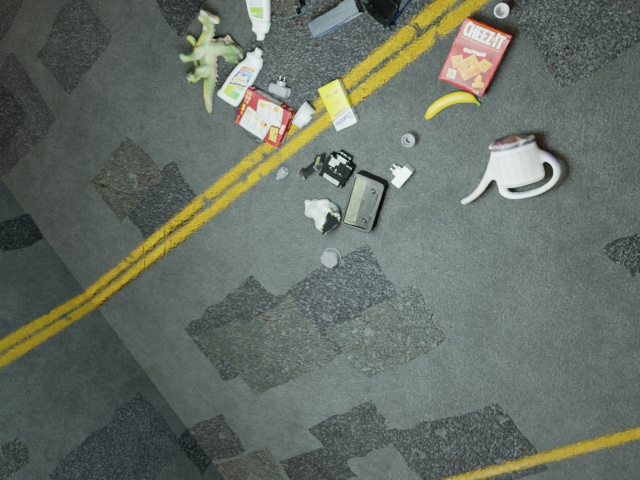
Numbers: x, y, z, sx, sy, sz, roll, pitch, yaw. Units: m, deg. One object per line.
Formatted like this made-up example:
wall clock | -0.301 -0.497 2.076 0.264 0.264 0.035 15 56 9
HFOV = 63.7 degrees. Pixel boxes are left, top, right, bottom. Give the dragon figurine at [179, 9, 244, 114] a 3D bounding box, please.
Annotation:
dragon figurine | -0.421 -0.720 2.083 0.242 0.125 0.402 -5 125 20

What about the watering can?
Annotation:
watering can | 0.638 -0.241 1.777 0.346 0.105 0.222 -11 104 27

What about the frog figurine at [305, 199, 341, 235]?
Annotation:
frog figurine | 0.006 -0.107 2.134 0.162 0.123 0.134 38 139 49
